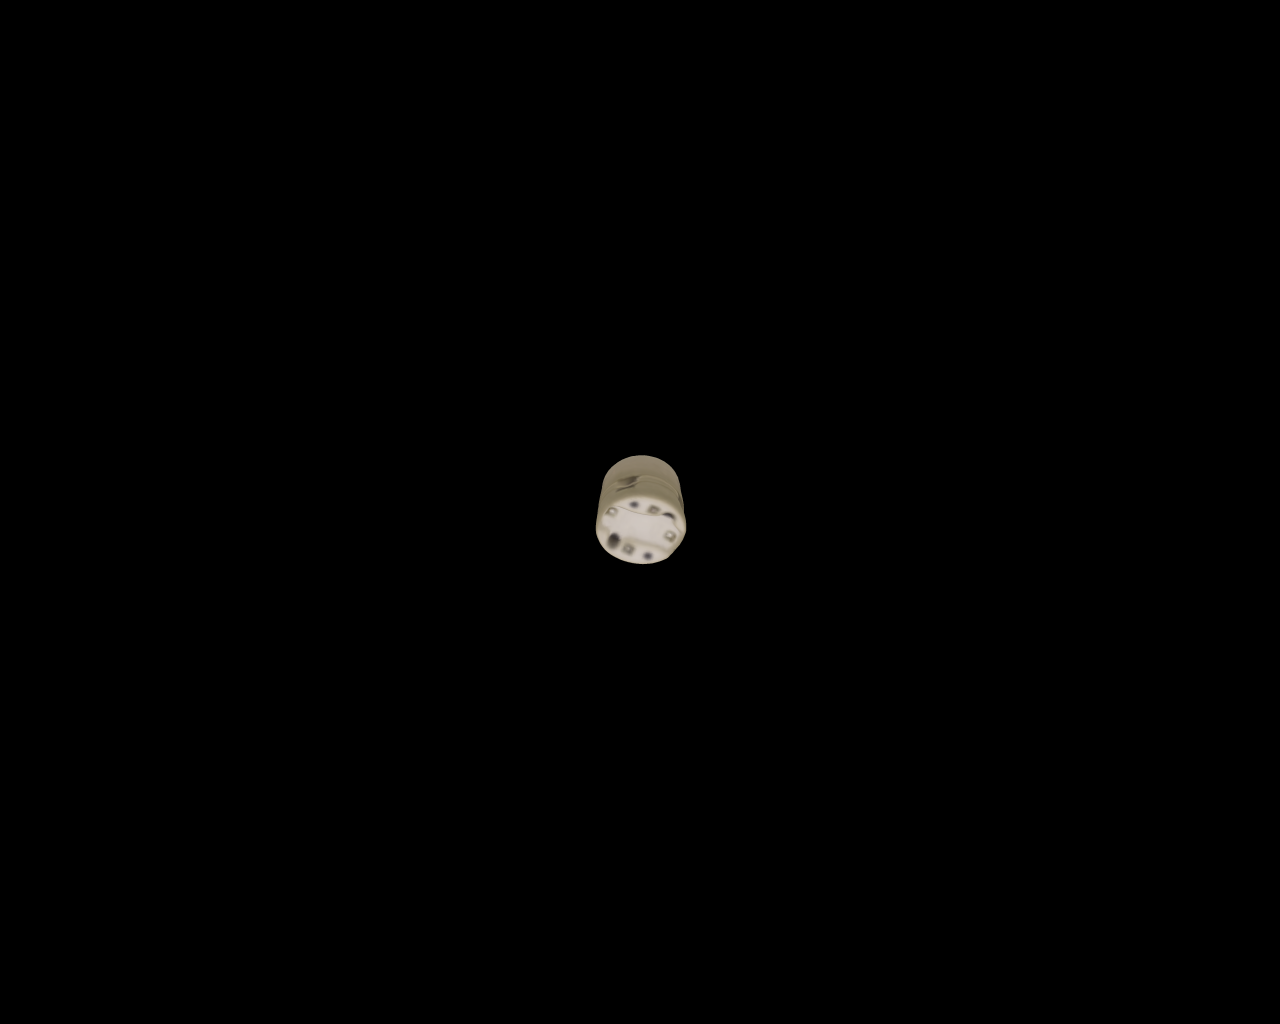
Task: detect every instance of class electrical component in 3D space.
[{"bbox_3d":[0.001,-0.003,0.650,0.055,0.055,0.047,0,37,0],"label":"electrical component"}]
